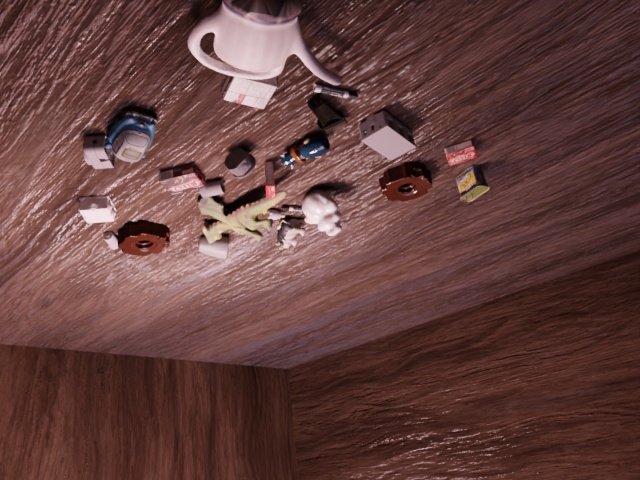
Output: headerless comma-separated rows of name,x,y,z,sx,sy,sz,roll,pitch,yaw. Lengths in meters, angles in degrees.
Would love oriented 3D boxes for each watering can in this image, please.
watering can,-0.093,-0.416,1.068,0.348,0.106,0.220,2,-28,-18

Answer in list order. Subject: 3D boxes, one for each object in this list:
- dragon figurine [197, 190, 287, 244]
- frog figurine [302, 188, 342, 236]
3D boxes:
dragon figurine,-0.286,-0.091,1.703,0.242,0.125,0.402,13,-33,-21
frog figurine,0.005,-0.086,1.714,0.136,0.163,0.121,-25,-32,31
